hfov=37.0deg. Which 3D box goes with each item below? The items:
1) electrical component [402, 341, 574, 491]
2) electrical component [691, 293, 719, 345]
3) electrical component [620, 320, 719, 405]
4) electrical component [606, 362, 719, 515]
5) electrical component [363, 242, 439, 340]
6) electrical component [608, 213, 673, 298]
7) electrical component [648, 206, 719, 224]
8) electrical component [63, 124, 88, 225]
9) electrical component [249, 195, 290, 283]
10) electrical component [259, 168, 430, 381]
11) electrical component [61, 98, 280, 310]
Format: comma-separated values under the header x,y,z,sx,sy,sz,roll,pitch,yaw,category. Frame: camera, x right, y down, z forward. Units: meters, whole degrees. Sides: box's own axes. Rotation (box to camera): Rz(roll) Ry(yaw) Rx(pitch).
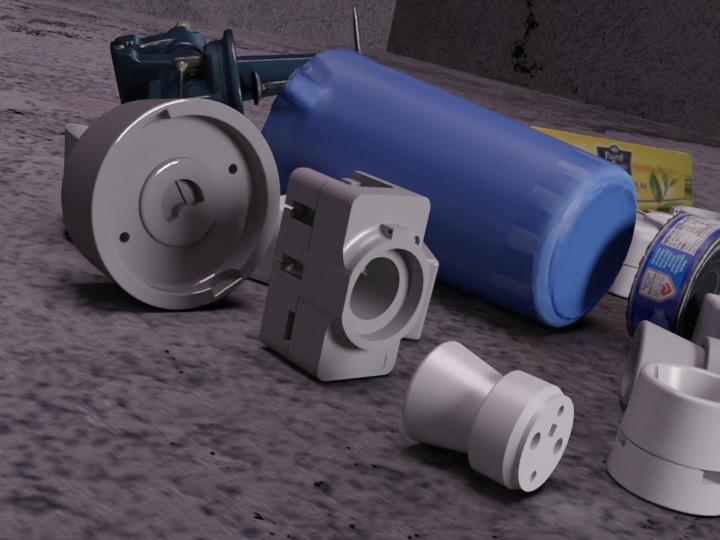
x,y,z,sx,sy,sz,roll,pitch,yaw,category
0.052,0.059,0.433,0.055,0.045,0.045,23,18,34,electrical component
0.239,0.043,0.640,0.083,0.047,0.075,12,14,-1,electrical component
0.165,0.053,0.546,0.055,0.045,0.045,14,15,7,electrical component
0.138,0.070,0.457,0.055,0.047,0.055,11,14,-3,electrical component
0.000,0.000,0.607,0.066,0.047,0.076,9,17,-14,electrical component
0.234,-0.007,0.804,0.095,0.059,0.053,12,14,0,electrical component
0.285,-0.020,0.902,0.089,0.055,0.050,11,14,-5,electrical component
-0.133,-0.048,0.653,0.099,0.064,0.099,11,14,-3,electrical component
-0.049,-0.025,0.666,0.076,0.047,0.083,17,15,20,electrical component
-0.005,0.003,0.511,0.050,0.089,0.056,-1,19,-42,electrical component
-0.103,-0.038,0.564,0.108,0.108,0.060,0,12,-39,electrical component
